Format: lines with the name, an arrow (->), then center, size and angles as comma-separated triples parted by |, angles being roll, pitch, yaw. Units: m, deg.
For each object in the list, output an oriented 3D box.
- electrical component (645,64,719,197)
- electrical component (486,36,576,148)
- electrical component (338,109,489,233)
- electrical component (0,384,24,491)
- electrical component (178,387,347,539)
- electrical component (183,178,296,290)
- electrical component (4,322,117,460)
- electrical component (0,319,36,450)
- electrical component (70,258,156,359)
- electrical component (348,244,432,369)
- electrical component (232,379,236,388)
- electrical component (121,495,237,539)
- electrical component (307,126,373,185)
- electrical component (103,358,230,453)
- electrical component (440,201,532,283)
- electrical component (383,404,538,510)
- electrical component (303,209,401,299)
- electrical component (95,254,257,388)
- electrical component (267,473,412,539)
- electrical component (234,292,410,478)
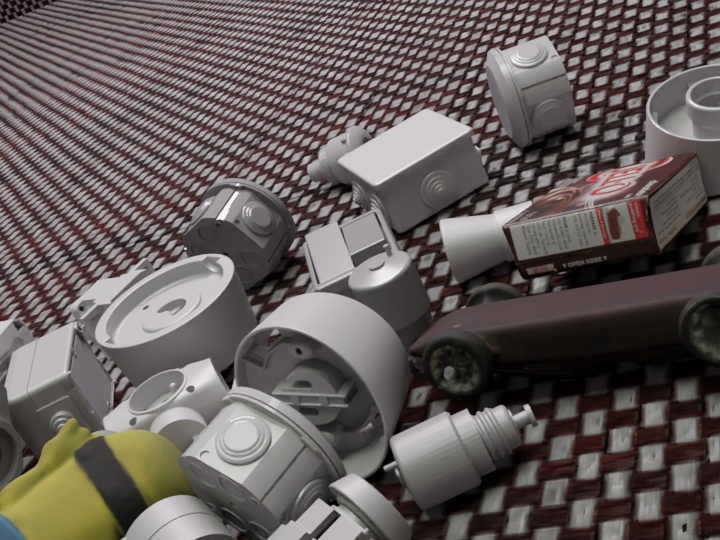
electrical component -> 0.234, -0.089, 0.701 | 0.099, 0.064, 0.099 | -11, 38, 9
electrical component -> 0.133, -0.141, 0.846 | 0.051, 0.080, 0.080 | -20, 26, 2
electrical component -> 0.042, -0.078, 0.847 | 0.100, 0.048, 0.100 | -31, 26, -9
electrical component -> -0.257, 0.120, 0.702 | 0.056, 0.089, 0.050 | 2, 10, 45
electrical component -> -0.051, 0.104, 0.564 | 0.080, 0.080, 0.051 | 4, 44, 47
electrical component -> -0.096, -0.028, 0.849 | 0.080, 0.080, 0.051 | -9, 37, 33
electrical component -> -0.214, 0.092, 0.756 | 0.061, 0.061, 0.096 | -26, 26, 1
electrical component -> -0.281, 0.098, 0.788 | 0.057, 0.078, 0.113 | -11, 30, 24
electrical component -> -0.197, 0.031, 0.875 | 0.064, 0.042, 0.081 | -5, 33, 41
electrical component -> 0.023, 0.025, 0.640 | 0.040, 0.078, 0.040 | -21, 25, 11
electrical component -> -0.066, 0.091, 0.644 | 0.044, 0.044, 0.065 | -10, 35, 30
electrical component -> -0.113, 0.176, 0.518 | 0.138, 0.052, 0.074 | -36, 39, -18
electrical component -> -0.017, -0.095, 0.940 | 0.062, 0.048, 0.048 | -20, 26, 29
electrical component -> -0.114, 0.099, 0.669 | 0.077, 0.044, 0.079 | -30, 26, -6
electrical component -> 0.090, -0.021, 0.709 | 0.065, 0.044, 0.044 | -16, 27, 10
electrical component -> 0.051, 0.089, 0.539 | 0.078, 0.040, 0.040 | -26, 26, 2
electrical component -> 0.000, 0.000, 0.728 | 0.062, 0.061, 0.096 | -25, 26, 3
electrical component -> -0.125, 0.044, 0.763 | 0.108, 0.060, 0.108 | -21, 26, 11
electrical component -> -0.008, 0.131, 0.513 | 0.055, 0.048, 0.066 | -44, 30, -16
electrical component -> -0.021, 0.064, 0.592 | 0.099, 0.099, 0.064 | -12, 23, 28
